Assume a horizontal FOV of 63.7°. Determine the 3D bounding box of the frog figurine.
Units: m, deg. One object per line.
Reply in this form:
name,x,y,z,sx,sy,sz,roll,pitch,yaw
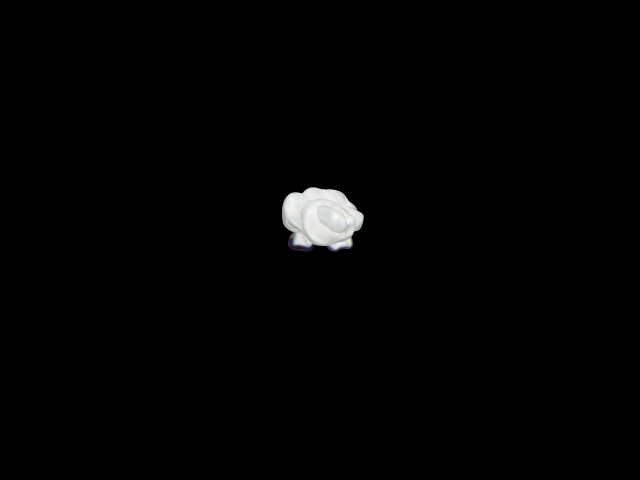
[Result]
frog figurine,0.003,-0.043,0.850,0.137,0.124,0.157,19,-18,7
